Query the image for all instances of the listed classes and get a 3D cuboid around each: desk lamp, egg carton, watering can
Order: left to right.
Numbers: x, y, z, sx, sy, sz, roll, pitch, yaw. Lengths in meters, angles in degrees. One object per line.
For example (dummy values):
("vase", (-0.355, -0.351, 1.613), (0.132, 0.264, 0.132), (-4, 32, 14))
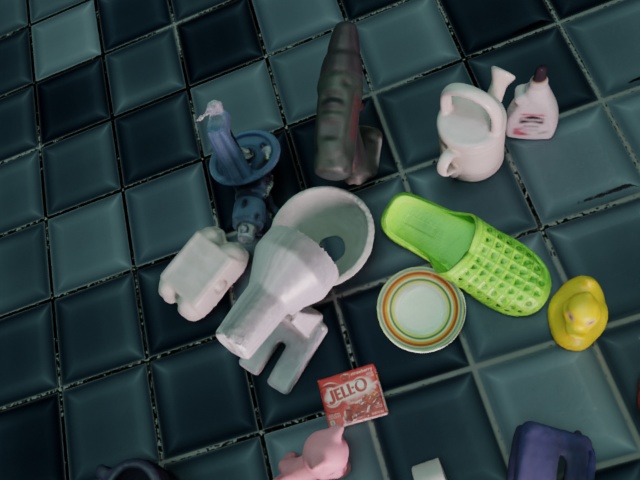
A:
("egg carton", (-0.190, 0.055, 0.943), (0.107, 0.069, 0.150), (35, 83, 23))
("desk lamp", (-0.057, 0.103, 0.812), (0.117, 0.214, 0.203), (27, 80, 22))
("watering can", (0.225, -0.177, 0.847), (0.100, 0.194, 0.173), (10, 74, 18))

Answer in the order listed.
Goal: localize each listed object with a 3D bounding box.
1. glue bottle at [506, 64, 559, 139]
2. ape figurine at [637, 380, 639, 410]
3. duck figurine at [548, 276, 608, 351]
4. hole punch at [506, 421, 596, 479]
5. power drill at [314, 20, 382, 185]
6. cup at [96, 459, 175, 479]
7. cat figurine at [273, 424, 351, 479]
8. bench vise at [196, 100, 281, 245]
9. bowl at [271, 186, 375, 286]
("glue bottle", (0.316, -0.204, 0.844), (0.078, 0.173, 0.037), (2, 72, 16))
("ape figurine", (0.441, 0.195, 0.715), (0.077, 0.092, 0.076), (-15, 68, 9))
("duck figurine", (0.354, 0.094, 0.777), (0.077, 0.086, 0.105), (16, 76, 19))
("hole punch", (0.293, 0.288, 0.722), (0.101, 0.091, 0.109), (9, 74, 18))
("power drill", (0.043, -0.185, 0.890), (0.075, 0.209, 0.230), (3, 72, 16))
("cup", (-0.264, 0.363, 0.841), (0.117, 0.095, 0.092), (21, 78, 20))
("cat figurine", (-0.008, 0.303, 0.782), (0.128, 0.118, 0.067), (-30, 66, 3))
("bench vise", (-0.114, -0.109, 0.898), (0.121, 0.220, 0.207), (-24, 67, 6))
("bowl", (0.008, 0.003, 0.906), (0.167, 0.075, 0.167), (-5, 70, 13))
